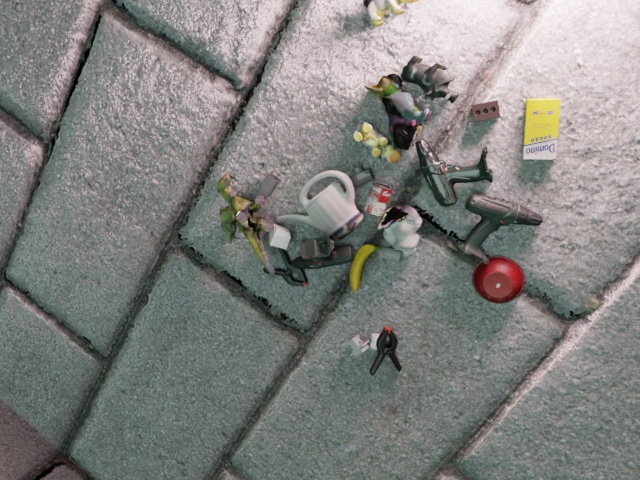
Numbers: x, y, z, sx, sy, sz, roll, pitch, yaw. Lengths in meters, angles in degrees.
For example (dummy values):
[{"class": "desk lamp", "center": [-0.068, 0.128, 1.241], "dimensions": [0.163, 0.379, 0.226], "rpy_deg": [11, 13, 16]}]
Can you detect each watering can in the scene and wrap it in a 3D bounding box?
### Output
[{"class": "watering can", "center": [0.005, -0.088, 1.758], "dimensions": [0.342, 0.105, 0.224], "rpy_deg": [-39, 89, 36]}]

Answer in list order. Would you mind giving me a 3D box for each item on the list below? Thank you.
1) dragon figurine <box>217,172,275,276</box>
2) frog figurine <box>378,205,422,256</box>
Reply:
[{"class": "dragon figurine", "center": [-0.281, -0.053, 1.846], "dimensions": [0.240, 0.123, 0.411], "rpy_deg": [-21, 84, 57]}, {"class": "frog figurine", "center": [0.276, -0.032, 1.681], "dimensions": [0.136, 0.125, 0.157], "rpy_deg": [-36, 122, 13]}]
